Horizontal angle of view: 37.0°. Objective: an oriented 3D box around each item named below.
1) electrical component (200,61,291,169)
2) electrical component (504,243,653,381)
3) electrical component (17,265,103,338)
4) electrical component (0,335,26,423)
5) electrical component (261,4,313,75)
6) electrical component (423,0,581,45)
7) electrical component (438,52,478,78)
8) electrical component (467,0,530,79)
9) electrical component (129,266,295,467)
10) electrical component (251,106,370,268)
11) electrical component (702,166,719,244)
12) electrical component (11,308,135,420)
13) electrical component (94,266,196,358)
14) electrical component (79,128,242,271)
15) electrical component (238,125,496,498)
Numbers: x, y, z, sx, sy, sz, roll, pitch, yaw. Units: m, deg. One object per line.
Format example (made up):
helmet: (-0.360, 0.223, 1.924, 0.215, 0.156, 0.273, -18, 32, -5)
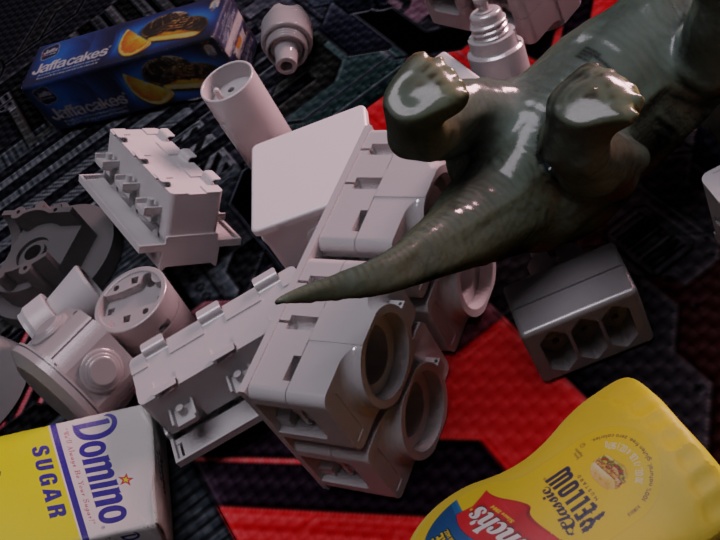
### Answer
electrical component: (-0.090, -0.124, 0.819, 0.043, 0.077, 0.079, -35, 44, -3)
electrical component: (0.117, 0.011, 0.606, 0.066, 0.047, 0.076, -23, 44, 10)
electrical component: (-0.212, 0.030, 0.776, 0.055, 0.045, 0.045, -39, 44, -6)
electrical component: (-0.300, 0.082, 0.784, 0.099, 0.064, 0.099, -25, 46, 28)
electrical component: (-0.060, -0.186, 0.882, 0.043, 0.043, 0.062, -17, 47, 16)
electrical component: (0.139, -0.258, 0.820, 0.105, 0.060, 0.186, 25, 67, 41)
electrical component: (0.056, -0.096, 0.734, 0.076, 0.047, 0.083, -37, 44, -4)
electrical component: (0.094, -0.154, 0.747, 0.040, 0.078, 0.040, -16, 32, 10)
electrical component: (-0.075, 0.055, 0.664, 0.121, 0.063, 0.078, -30, 44, 2)
electrical component: (-0.025, -0.056, 0.743, 0.100, 0.048, 0.099, -19, 46, 14)
electrical component: (0.268, -0.042, 0.556, 0.150, 0.061, 0.089, -27, 44, 6)
electrical component: (-0.184, 0.066, 0.705, 0.080, 0.080, 0.051, 21, 60, 40)
electrical component: (-0.145, 0.033, 0.734, 0.055, 0.047, 0.055, -16, 46, 17)
electrical component: (-0.148, -0.057, 0.795, 0.079, 0.063, 0.121, -6, 31, -34)
electrical component: (0.016, 0.021, 0.611, 0.060, 0.105, 0.186, 3, 54, 31)
